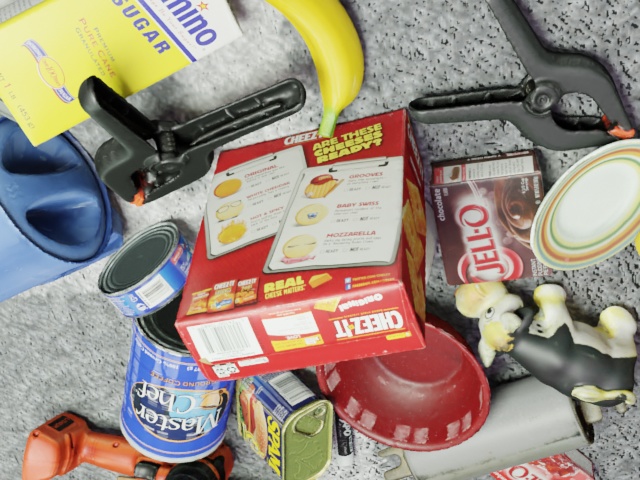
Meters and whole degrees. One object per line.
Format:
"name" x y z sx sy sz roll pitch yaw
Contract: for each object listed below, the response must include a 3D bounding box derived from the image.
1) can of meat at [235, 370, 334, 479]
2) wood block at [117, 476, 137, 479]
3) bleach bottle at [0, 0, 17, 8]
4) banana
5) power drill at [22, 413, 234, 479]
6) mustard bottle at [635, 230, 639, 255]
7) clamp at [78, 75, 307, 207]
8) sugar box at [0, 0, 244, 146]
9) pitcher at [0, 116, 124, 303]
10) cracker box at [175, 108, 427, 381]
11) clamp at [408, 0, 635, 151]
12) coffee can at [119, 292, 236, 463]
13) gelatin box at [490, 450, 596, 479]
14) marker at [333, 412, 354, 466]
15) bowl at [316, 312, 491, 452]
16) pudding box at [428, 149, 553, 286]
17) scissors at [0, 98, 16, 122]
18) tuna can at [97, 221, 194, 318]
"can of meat" -0.035 0.171 1.010 0.057 0.084 0.102 -24 133 -29
"wood block" -0.113 0.311 1.110 0.206 0.091 0.090 8 154 0
"bleach bottle" -0.298 -0.178 0.797 0.250 0.068 0.103 9 127 -4
"banana" -0.013 -0.157 0.772 0.037 0.069 0.197 14 154 38
"power drill" -0.184 0.220 1.026 0.187 0.184 0.057 11 91 6
"mustard bottle" 0.296 0.038 0.874 0.058 0.096 0.191 -12 125 15
"clamp" -0.109 -0.075 0.821 0.164 0.036 0.210 -4 163 -18
"sugar box" -0.154 -0.151 0.772 0.176 0.048 0.093 -28 124 0
"pitcher" -0.296 0.006 0.903 0.243 0.144 0.149 -26 106 27
"cracker box" -0.005 0.001 0.805 0.164 0.213 0.072 -12 126 14
"clamp" 0.156 -0.109 0.815 0.171 0.039 0.120 30 125 -16
"coffee can" -0.126 0.119 0.976 0.103 0.102 0.140 12 127 -3
"gelatin box" 0.219 0.226 1.066 0.089 0.030 0.073 40 121 -22
"marker" 0.021 0.177 1.056 0.020 0.020 0.121 -1 127 6
"bowl" 0.080 0.115 0.969 0.162 0.055 0.162 11 128 15
"pudding box" 0.142 -0.016 0.885 0.090 0.039 0.113 -7 126 11
"scissors" -0.290 -0.148 0.771 0.201 0.016 0.096 18 125 -14
"tuna can" -0.147 0.026 0.919 0.086 0.086 0.033 -25 122 22
